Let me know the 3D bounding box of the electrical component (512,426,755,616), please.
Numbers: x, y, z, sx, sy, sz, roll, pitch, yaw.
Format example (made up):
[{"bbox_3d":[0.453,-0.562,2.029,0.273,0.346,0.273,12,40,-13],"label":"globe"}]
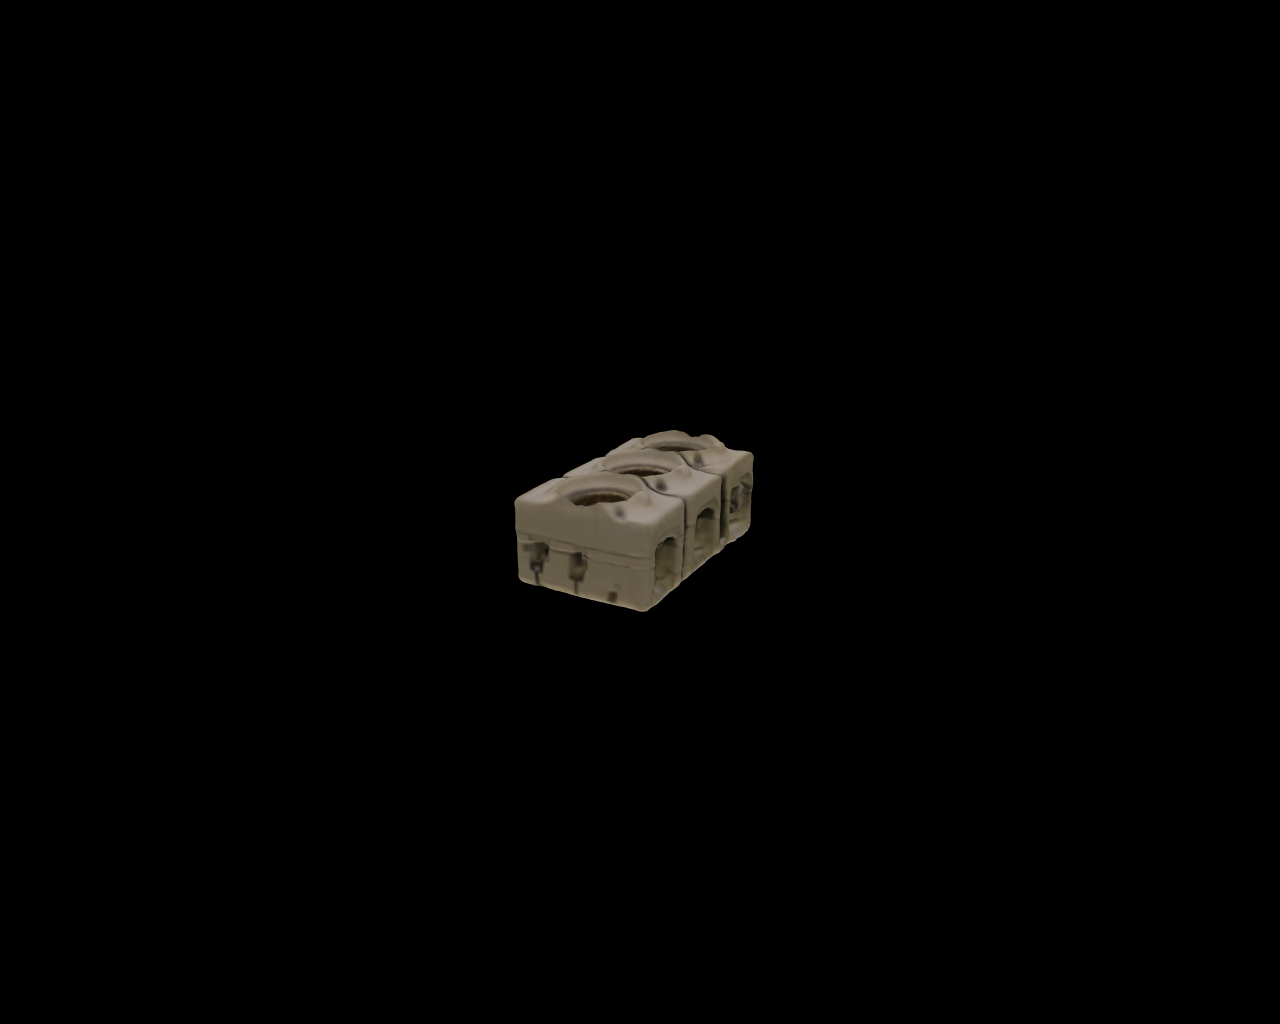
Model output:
[{"bbox_3d":[0.001,-0.003,0.650,0.089,0.061,0.150,10,23,26],"label":"electrical component"}]
